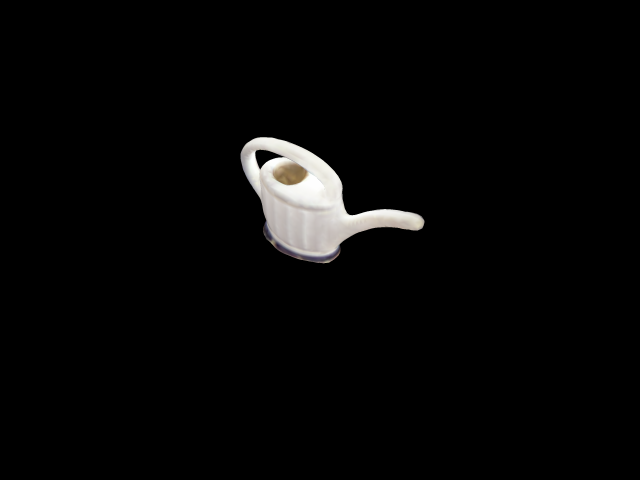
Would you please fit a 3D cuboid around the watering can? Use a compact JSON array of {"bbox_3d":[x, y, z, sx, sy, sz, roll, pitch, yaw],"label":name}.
[{"bbox_3d":[0.003,-0.043,0.850,0.350,0.219,0.106,31,56,24],"label":"watering can"}]
